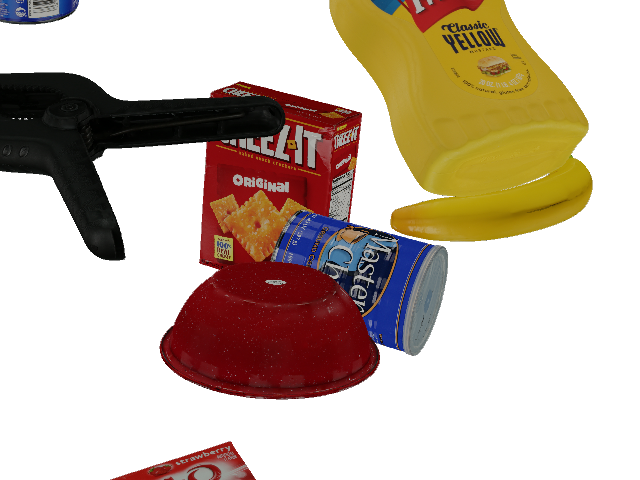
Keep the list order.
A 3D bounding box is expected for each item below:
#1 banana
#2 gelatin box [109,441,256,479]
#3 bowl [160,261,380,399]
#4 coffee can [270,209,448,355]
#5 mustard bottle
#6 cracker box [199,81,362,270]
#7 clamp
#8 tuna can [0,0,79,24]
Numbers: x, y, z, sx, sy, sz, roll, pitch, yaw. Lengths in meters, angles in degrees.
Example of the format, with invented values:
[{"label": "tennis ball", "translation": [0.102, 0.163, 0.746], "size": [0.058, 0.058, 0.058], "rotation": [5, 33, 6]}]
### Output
[{"label": "banana", "translation": [0.145, -0.028, 0.808], "size": [0.197, 0.037, 0.070], "rotation": [-19, 24, -34]}, {"label": "gelatin box", "translation": [-0.075, 0.149, 0.571], "size": [0.089, 0.030, 0.073], "rotation": [-13, 26, -21]}, {"label": "bowl", "translation": [-0.035, 0.055, 0.773], "size": [0.162, 0.055, 0.162], "rotation": [4, 18, -1]}, {"label": "coffee can", "translation": [0.035, 0.038, 0.984], "size": [0.140, 0.103, 0.102], "rotation": [15, 5, 19]}, {"label": "mustard bottle", "translation": [0.058, -0.116, 0.574], "size": [0.096, 0.192, 0.058], "rotation": [-13, -29, -24]}, {"label": "cracker box", "translation": [-0.050, -0.055, 1.212], "size": [0.164, 0.214, 0.072], "rotation": [18, 26, 24]}, {"label": "clamp", "translation": [-0.137, -0.067, 0.642], "size": [0.210, 0.036, 0.164], "rotation": [24, 42, 31]}, {"label": "tuna can", "translation": [-0.236, -0.204, 0.851], "size": [0.086, 0.034, 0.086], "rotation": [5, 35, -4]}]
